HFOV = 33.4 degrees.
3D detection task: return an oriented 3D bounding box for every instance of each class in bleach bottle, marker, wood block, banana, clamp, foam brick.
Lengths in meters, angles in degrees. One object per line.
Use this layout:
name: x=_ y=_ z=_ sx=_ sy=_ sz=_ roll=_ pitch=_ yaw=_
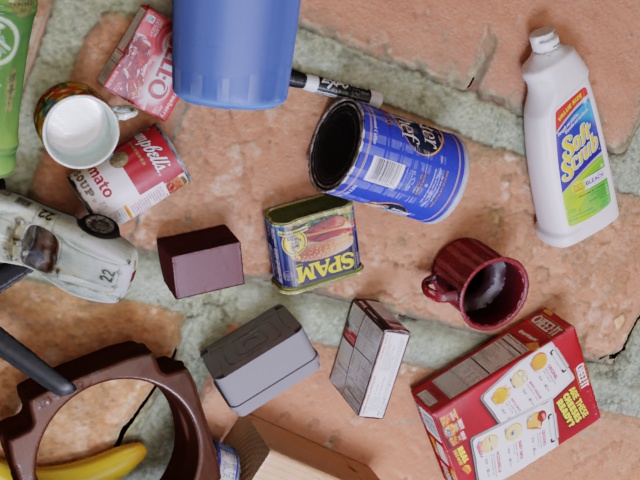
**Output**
bleach bottle: x=0.276 y=-0.122 z=1.233 sx=0.102 sy=0.068 sz=0.251 roll=-28 pitch=118 yaw=-15
marker: x=0.011 y=-0.159 z=1.119 sx=0.120 sy=0.020 sz=0.020 roll=10 pitch=107 yaw=-28
wood block: x=-0.020 y=0.294 z=1.261 sx=0.205 sy=0.091 sz=0.090 roll=30 pitch=97 yaw=-31
banana: x=-0.285 y=0.250 z=1.150 sx=0.197 sy=0.037 sz=0.070 roll=7 pitch=110 yaw=-27
clamp: x=-0.328 y=0.056 z=1.027 sx=0.209 sy=0.036 sz=0.164 roll=10 pitch=73 yaw=-15
foam brick: x=-0.124 y=0.023 z=1.116 sx=0.078 sy=0.053 sz=0.051 roll=-12 pitch=117 yaw=-19

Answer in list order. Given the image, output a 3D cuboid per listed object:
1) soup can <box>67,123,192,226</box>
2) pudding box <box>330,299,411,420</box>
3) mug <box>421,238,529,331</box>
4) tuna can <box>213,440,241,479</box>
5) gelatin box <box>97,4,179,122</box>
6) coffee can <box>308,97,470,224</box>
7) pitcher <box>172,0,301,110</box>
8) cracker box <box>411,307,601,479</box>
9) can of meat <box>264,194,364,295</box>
soup can: x=-0.186 y=-0.060 z=1.042 sx=0.102 sy=0.069 sz=0.068 roll=-32 pitch=121 yaw=-9
pudding box: x=0.056 y=0.136 z=1.227 sx=0.039 sy=0.090 sz=0.113 roll=6 pitch=108 yaw=-26
mug: x=0.173 y=0.050 z=1.248 sx=0.117 sy=0.082 sz=0.093 roll=-12 pitch=116 yaw=-20
tuna can: x=-0.128 y=0.268 z=1.202 sx=0.033 sy=0.086 sz=0.086 roll=29 pitch=97 yaw=-30
gelatin box: x=-0.160 y=-0.170 z=1.028 sx=0.073 sy=0.030 sz=0.089 roll=29 pitch=98 yaw=-32
coffee can: x=0.073 y=-0.082 z=1.131 sx=0.140 sy=0.103 sz=0.103 roll=15 pitch=105 yaw=-29
pitcher: x=-0.068 y=-0.247 z=0.971 sx=0.149 sy=0.145 sz=0.243 roll=0 pitch=106 yaw=-17
cracker box: x=0.236 y=0.209 z=1.354 sx=0.213 sy=0.072 sz=0.164 roll=-30 pitch=122 yaw=-11
can of meat: x=-0.007 y=0.001 z=1.159 sx=0.102 sy=0.057 sz=0.084 roll=-16 pitch=115 yaw=-19
